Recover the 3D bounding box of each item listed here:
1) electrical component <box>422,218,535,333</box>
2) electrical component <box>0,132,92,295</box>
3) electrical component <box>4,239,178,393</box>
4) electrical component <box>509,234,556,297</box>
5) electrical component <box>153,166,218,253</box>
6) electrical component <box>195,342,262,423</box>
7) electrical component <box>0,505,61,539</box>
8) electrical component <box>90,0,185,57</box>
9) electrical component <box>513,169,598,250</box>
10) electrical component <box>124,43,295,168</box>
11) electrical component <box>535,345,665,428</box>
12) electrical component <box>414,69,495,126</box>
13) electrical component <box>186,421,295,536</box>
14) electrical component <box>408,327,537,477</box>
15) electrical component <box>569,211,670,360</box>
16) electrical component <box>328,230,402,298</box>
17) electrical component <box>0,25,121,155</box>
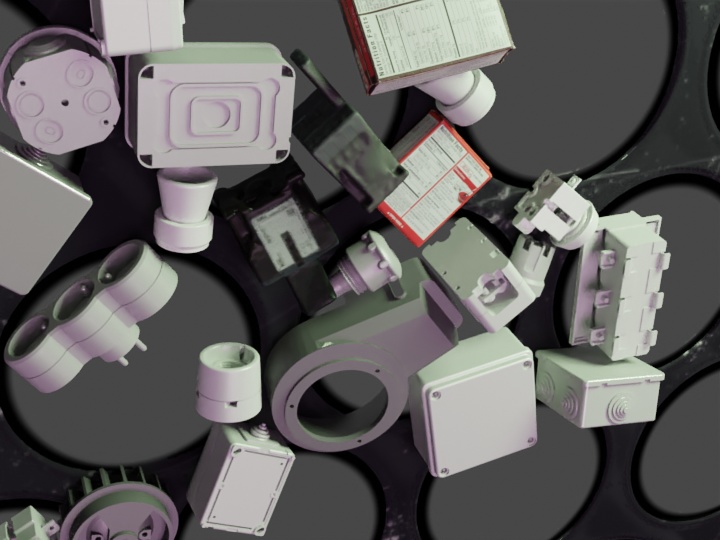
[{"bbox_3d":[0.101,0.006,0.905,0.050,0.089,0.055,-40,125,2],"label":"electrical component"},{"bbox_3d":[-0.251,-0.044,0.755,0.100,0.048,0.099,32,102,-33],"label":"electrical component"},{"bbox_3d":[-0.195,0.046,0.826,0.138,0.052,0.073,-39,125,1],"label":"electrical component"},{"bbox_3d":[0.149,-0.004,0.951,0.040,0.040,0.046,13,106,-28],"label":"electrical component"},{"bbox_3d":[-0.131,-0.046,0.806,0.045,0.045,0.055,-2,118,-22],"label":"electrical component"},{"bbox_3d":[-0.108,0.091,0.887,0.055,0.055,0.047,-5,115,-20],"label":"electrical component"},{"bbox_3d":[-0.279,0.236,0.894,0.066,0.055,0.048,-34,125,-2],"label":"electrical component"},{"bbox_3d":[-0.147,-0.196,0.706,0.061,0.061,0.096,-9,120,-18],"label":"electrical component"},{"bbox_3d":[0.173,-0.050,0.932,0.055,0.048,0.066,36,100,-26],"label":"electrical component"},{"bbox_3d":[-0.109,-0.120,0.767,0.113,0.057,0.078,-4,119,-21],"label":"electrical component"},{"bbox_3d":[0.221,0.109,1.008,0.100,0.100,0.048,-2,105,-22],"label":"electrical component"},{"bbox_3d":[0.073,-0.144,0.837,0.045,0.045,0.055,-47,125,7],"label":"electrical component"},{"bbox_3d":[-0.103,0.171,0.933,0.062,0.061,0.096,16,102,-29],"label":"electrical component"},{"bbox_3d":[0.103,0.122,0.990,0.109,0.056,0.108,-17,122,-14],"label":"electrical component"},{"bbox_3d":[0.240,0.016,0.985,0.079,0.063,0.121,-10,120,-18],"label":"electrical component"},{"bbox_3d":[0.000,0.000,0.888,0.062,0.048,0.048,-33,125,5],"label":"electrical component"},{"bbox_3d":[-0.203,-0.121,0.730,0.080,0.051,0.080,-10,120,-17],"label":"electrical component"}]
